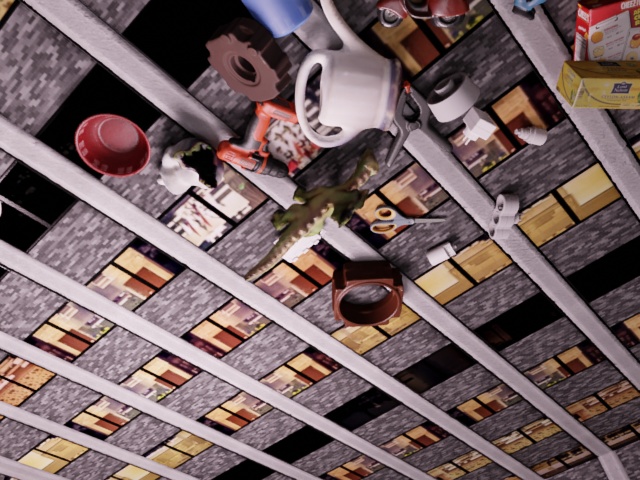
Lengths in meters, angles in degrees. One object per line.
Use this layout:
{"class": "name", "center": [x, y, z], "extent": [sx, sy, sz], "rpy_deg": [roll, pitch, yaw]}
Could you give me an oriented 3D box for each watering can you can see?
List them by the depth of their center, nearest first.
{"class": "watering can", "center": [0.066, -0.353, 1.069], "extent": [0.224, 0.106, 0.340], "rpy_deg": [4, 118, -9]}

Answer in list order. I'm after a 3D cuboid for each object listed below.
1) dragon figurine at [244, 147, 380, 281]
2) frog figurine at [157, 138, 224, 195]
{"class": "dragon figurine", "center": [0.004, -0.059, 1.173], "extent": [0.121, 0.417, 0.241], "rpy_deg": [45, 153, -17]}
{"class": "frog figurine", "center": [-0.305, -0.166, 1.203], "extent": [0.136, 0.124, 0.158], "rpy_deg": [22, 161, -31]}
